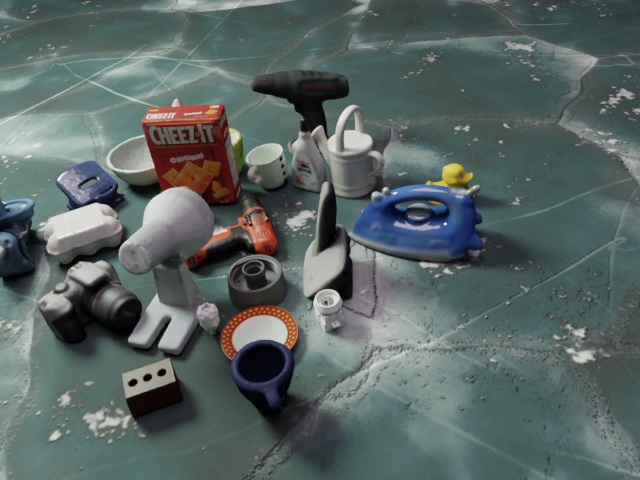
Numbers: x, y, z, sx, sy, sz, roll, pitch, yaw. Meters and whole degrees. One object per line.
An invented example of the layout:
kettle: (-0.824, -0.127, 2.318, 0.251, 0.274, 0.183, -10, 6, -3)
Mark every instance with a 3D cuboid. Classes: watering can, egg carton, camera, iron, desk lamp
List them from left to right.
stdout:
egg carton: (-0.485, -0.016, 1.176, 0.150, 0.069, 0.107, -23, 43, -19)
camera: (-0.391, 0.107, 0.995, 0.136, 0.101, 0.143, 22, 48, 29)
desk lamp: (-0.256, 0.046, 0.965, 0.117, 0.214, 0.203, 5, 41, 13)
watering can: (0.058, -0.196, 1.228, 0.172, 0.194, 0.101, 6, 42, 14)
iron: (0.179, -0.050, 1.082, 0.258, 0.142, 0.118, 3, 41, 10)

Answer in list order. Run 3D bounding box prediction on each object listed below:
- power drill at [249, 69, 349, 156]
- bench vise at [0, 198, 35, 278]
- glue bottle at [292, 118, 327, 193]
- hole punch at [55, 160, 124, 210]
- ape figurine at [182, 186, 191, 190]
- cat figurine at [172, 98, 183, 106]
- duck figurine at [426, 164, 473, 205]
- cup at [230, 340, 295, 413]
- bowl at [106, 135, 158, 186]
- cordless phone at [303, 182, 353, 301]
power drill: (-0.041, -0.308, 1.360, 0.230, 0.209, 0.075, -15, 41, -10)
bench vise: (-0.618, -0.052, 1.118, 0.122, 0.220, 0.206, -27, 45, -23)
glue bottle: (-0.029, -0.186, 1.242, 0.078, 0.173, 0.037, 13, 44, 21)
hole punch: (-0.512, -0.115, 1.280, 0.100, 0.091, 0.109, 24, 48, 31)
ape figurine: (-0.278, -0.070, 1.198, 0.078, 0.092, 0.076, -18, 42, -14)
cat figurine: (-0.338, -0.305, 1.462, 0.128, 0.118, 0.067, -14, 41, -10)
duck figurine: (0.271, -0.119, 1.196, 0.104, 0.086, 0.077, 3, 41, 10)
cup: (-0.074, 0.217, 0.833, 0.092, 0.095, 0.117, -17, 41, -13)
bowl: (-0.411, -0.178, 1.354, 0.167, 0.075, 0.167, -3, 40, 3)
cordless phone: (0.009, 0.004, 1.005, 0.094, 0.185, 0.147, -5, 40, 1)
